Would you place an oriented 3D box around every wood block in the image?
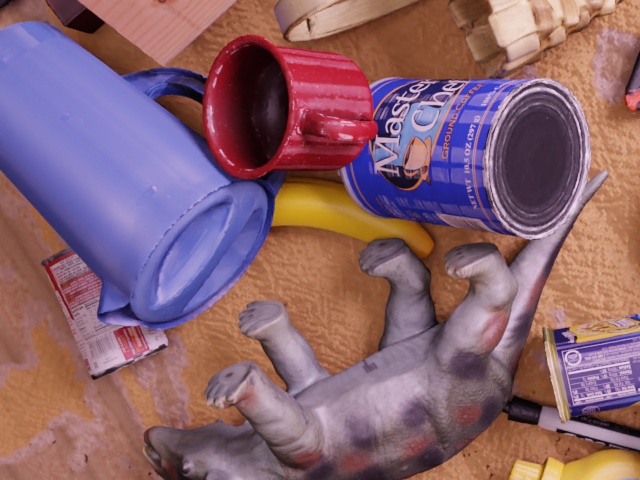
[{"bbox_3d":[-0.073,-0.223,0.733,0.090,0.090,0.207,37,136,-23],"label":"wood block"}]

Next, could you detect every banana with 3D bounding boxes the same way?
[{"bbox_3d":[-0.012,-0.016,0.822,0.198,0.037,0.069,-3,114,15],"label":"banana"}]

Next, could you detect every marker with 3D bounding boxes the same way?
[{"bbox_3d":[0.195,0.139,0.789,0.121,0.020,0.020,14,97,12],"label":"marker"}]

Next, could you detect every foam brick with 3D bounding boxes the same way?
[{"bbox_3d":[-0.193,-0.211,0.840,0.053,0.051,0.078,-37,85,12],"label":"foam brick"}]

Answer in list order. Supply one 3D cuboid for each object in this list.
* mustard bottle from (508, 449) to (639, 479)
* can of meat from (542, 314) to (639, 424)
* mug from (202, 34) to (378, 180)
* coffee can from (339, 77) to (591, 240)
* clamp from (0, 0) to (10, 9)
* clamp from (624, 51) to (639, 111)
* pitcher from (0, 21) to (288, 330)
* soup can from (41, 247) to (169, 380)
[{"bbox_3d":[0.227,0.205,0.766,0.192,0.058,0.096,22,105,11],"label":"mustard bottle"},{"bbox_3d":[0.202,0.085,0.743,0.084,0.102,0.057,-13,91,11],"label":"can of meat"},{"bbox_3d":[-0.011,-0.084,0.704,0.117,0.081,0.093,19,106,45],"label":"mug"},{"bbox_3d":[0.095,-0.059,0.724,0.141,0.102,0.103,11,98,50],"label":"coffee can"},{"bbox_3d":[-0.297,-0.194,0.874,0.164,0.036,0.210,44,102,6],"label":"clamp"},{"bbox_3d":[0.283,-0.153,0.738,0.172,0.039,0.120,-26,83,14],"label":"clamp"},{"bbox_3d":[-0.151,-0.063,0.790,0.243,0.149,0.145,41,119,23],"label":"pitcher"},{"bbox_3d":[-0.169,0.051,0.845,0.068,0.068,0.102,-24,89,14],"label":"soup can"}]
